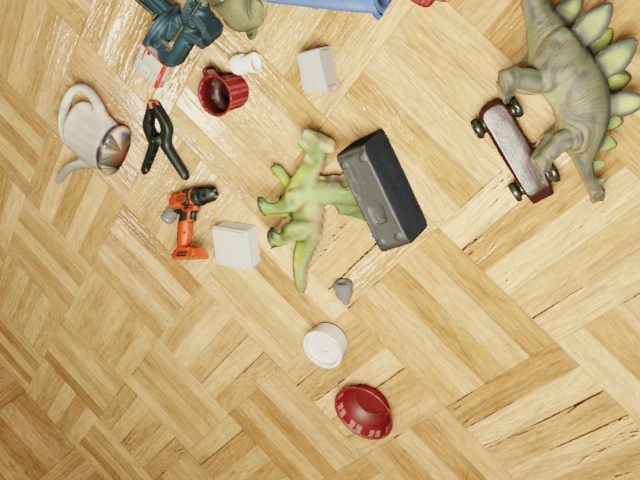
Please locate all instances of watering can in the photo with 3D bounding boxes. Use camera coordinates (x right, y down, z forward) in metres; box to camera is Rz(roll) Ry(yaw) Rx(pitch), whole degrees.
[{"bbox_3d":[-0.641,-0.255,1.428,0.225,0.106,0.340,34,123,12],"label":"watering can"}]

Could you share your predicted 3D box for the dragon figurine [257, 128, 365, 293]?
[{"bbox_3d":[0.004,-0.058,1.160,0.242,0.125,0.403,-5,118,23],"label":"dragon figurine"}]
